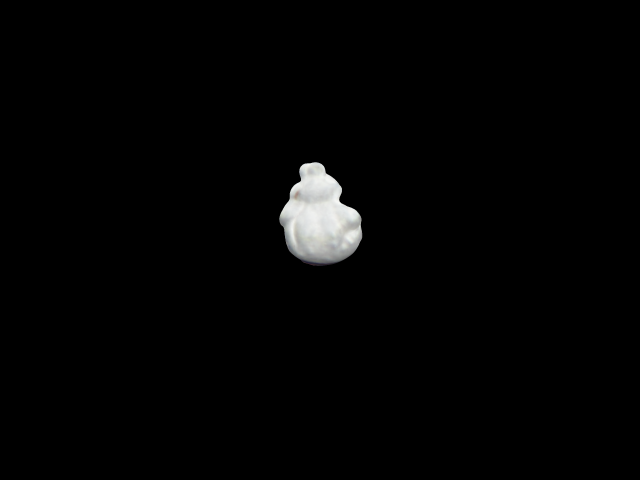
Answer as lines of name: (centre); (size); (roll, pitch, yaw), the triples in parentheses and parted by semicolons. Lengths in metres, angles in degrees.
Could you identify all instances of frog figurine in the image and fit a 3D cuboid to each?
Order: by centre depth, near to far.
frog figurine: (0.003, -0.043, 0.850); (0.138, 0.156, 0.125); (13, 35, 19)
